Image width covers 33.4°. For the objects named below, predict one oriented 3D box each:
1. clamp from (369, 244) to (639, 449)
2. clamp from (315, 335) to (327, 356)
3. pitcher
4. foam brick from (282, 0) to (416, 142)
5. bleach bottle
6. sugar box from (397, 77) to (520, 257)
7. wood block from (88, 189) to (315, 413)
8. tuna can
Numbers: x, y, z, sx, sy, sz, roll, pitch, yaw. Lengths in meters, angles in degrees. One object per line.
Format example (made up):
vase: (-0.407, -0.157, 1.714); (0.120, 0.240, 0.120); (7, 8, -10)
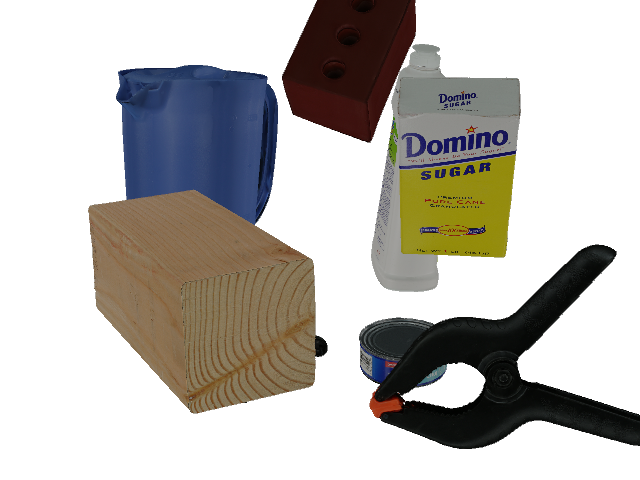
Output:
clamp: (0.118, 0.088, 0.640); (0.171, 0.120, 0.039); (-24, -9, 10)
clamp: (-0.119, 0.128, 1.262); (0.210, 0.036, 0.164); (14, 23, 25)
pitcher: (-0.111, -0.041, 0.991); (0.149, 0.243, 0.145); (1, 14, -7)
foam brick: (0.018, -0.107, 0.618); (0.053, 0.078, 0.051); (19, -15, 12)
bleach bottle: (0.099, -0.078, 1.124); (0.068, 0.251, 0.102); (0, 26, -8)
sugar box: (0.110, -0.055, 0.864); (0.093, 0.048, 0.176); (1, -35, 7)
wood block: (-0.089, 0.034, 0.752); (0.090, 0.090, 0.206); (-10, 19, -26)
tuna can: (0.080, 0.108, 1.029); (0.086, 0.034, 0.086); (-1, 22, 0)
